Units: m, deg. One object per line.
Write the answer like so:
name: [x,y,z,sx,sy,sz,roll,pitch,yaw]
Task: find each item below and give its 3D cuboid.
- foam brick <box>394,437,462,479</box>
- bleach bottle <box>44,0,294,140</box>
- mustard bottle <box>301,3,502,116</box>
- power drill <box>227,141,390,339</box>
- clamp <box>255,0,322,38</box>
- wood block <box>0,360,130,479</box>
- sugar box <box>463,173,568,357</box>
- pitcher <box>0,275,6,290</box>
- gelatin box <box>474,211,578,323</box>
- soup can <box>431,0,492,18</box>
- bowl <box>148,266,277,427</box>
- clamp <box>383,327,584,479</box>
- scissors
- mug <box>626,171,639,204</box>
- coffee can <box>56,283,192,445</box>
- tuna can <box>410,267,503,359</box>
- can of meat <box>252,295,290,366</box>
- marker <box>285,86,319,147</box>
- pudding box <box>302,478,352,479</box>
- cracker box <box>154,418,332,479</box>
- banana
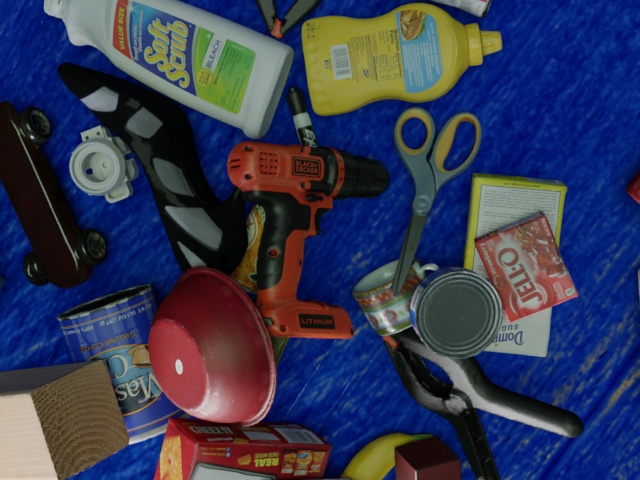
foam brick: [0.111,0.251,1.096,0.051,0.053,0.078,-12,112,-18]
bleach bottle: [-0.158,-0.191,1.068,0.251,0.068,0.102,21,101,4]
mustard bottle: [0.082,-0.182,1.048,0.191,0.058,0.096,-8,92,6]
power drill: [-0.007,0.001,1.030,0.184,0.057,0.187,4,82,-35]
clamp: [-0.034,-0.289,1.053,0.120,0.039,0.171,23,99,2]
wood block: [-0.296,0.183,1.066,0.207,0.090,0.091,-12,98,43]
sugar box: [0.191,0.025,1.076,0.093,0.048,0.176,6,102,4]
pitcher: [-0.423,-0.038,1.075,0.145,0.149,0.243,-7,94,11]
gelatin box: [0.199,0.027,1.035,0.073,0.030,0.089,-22,97,9]
soup can: [0.121,-0.261,1.029,0.102,0.068,0.068,18,99,2]
bowl: [-0.113,0.109,1.006,0.162,0.055,0.162,21,120,41]
clamp: [0.153,0.156,1.072,0.210,0.036,0.165,48,136,3]
scissors: [0.088,-0.050,1.055,0.096,0.016,0.201,31,77,11]
mug: [0.351,-0.051,1.017,0.093,0.117,0.081,37,104,-8]
coffee can: [-0.198,0.127,1.095,0.103,0.102,0.140,-17,96,7]
tuna can: [0.130,0.069,1.026,0.086,0.034,0.086,-1,99,-6]
can of meat: [-0.065,0.108,1.090,0.057,0.084,0.102,23,100,2]
marker: [-0.011,-0.098,1.088,0.020,0.020,0.121,-16,97,7]
pudding box: [-0.016,0.287,1.069,0.113,0.039,0.090,7,103,-37]
cracker box: [-0.095,0.292,1.089,0.163,0.072,0.214,8,101,-35]
banana: [0.046,0.278,1.127,0.069,0.037,0.198,29,100,1]
